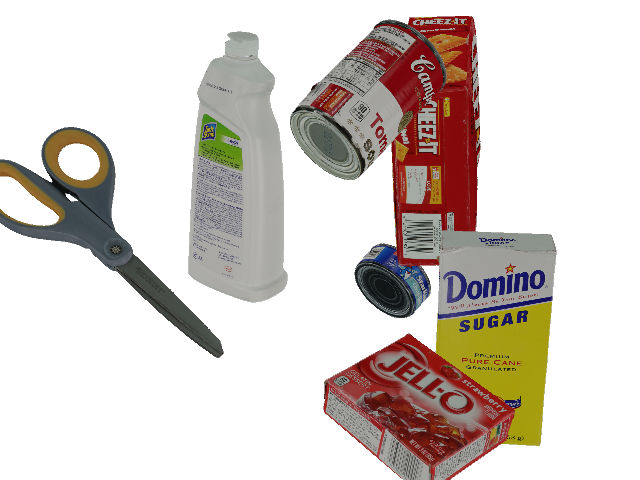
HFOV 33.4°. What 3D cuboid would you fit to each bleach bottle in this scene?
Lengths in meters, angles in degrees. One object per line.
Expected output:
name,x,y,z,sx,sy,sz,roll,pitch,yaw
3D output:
bleach bottle,-0.075,-0.072,1.028,0.103,0.251,0.067,19,28,28

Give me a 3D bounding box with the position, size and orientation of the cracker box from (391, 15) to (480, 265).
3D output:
cracker box,0.109,-0.098,0.976,0.072,0.164,0.213,0,28,10

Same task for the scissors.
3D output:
scissors,-0.125,-0.009,0.683,0.202,0.096,0.016,27,-30,11

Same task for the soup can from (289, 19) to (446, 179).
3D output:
soup can,0.034,-0.102,0.770,0.102,0.068,0.069,-48,23,-22

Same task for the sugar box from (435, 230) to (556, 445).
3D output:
sugar box,0.142,0.082,0.885,0.093,0.176,0.048,2,21,6

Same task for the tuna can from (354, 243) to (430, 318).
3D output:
tuna can,0.081,0.047,1.217,0.086,0.086,0.033,0,38,51

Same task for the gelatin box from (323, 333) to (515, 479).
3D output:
gelatin box,0.057,0.100,0.632,0.073,0.030,0.089,-24,45,-35

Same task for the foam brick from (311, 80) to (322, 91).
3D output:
foam brick,0.031,-0.155,1.258,0.078,0.053,0.051,20,33,23
